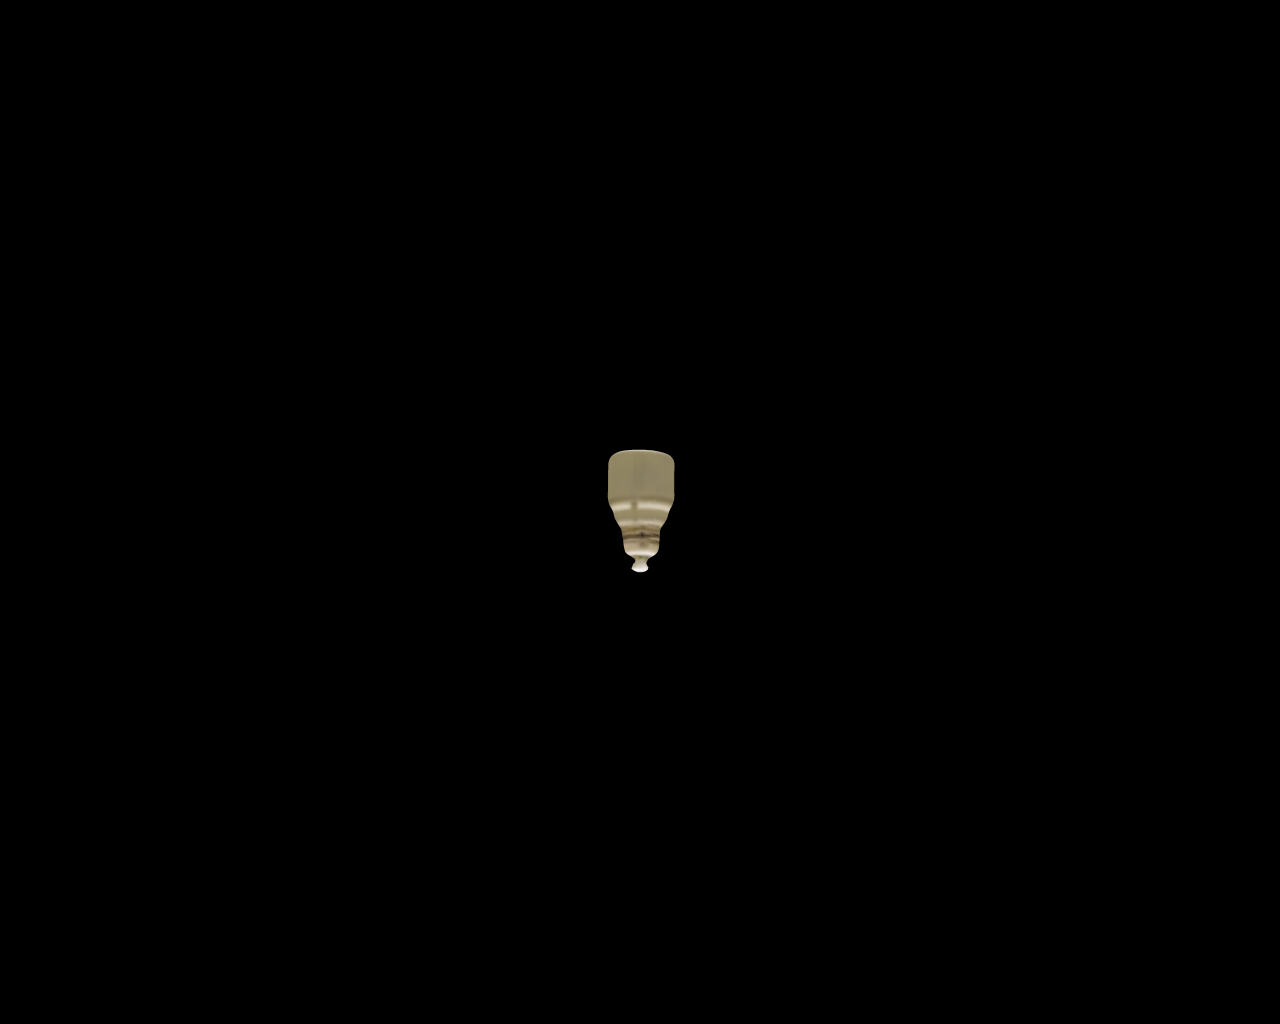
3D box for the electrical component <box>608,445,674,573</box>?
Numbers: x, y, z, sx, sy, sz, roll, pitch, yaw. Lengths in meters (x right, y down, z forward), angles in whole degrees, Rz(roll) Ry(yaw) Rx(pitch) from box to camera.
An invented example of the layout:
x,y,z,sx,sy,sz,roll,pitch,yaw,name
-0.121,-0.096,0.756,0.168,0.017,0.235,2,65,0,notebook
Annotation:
x,y,z,sx,sy,sz,roll,pitch,yaw,name
0.001,-0.003,0.650,0.040,0.078,0.040,0,-9,0,electrical component
